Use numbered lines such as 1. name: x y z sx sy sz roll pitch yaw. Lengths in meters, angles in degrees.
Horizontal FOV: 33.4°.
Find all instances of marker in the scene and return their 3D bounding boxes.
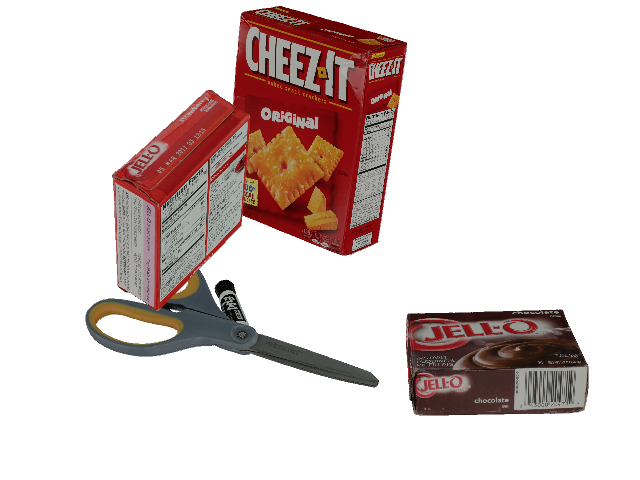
1. marker: -0.079 0.063 0.956 0.020 0.020 0.121 0 18 -13

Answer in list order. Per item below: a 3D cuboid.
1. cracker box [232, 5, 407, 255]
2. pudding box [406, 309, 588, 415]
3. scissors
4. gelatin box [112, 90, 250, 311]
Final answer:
1. cracker box: -0.012 -0.111 1.075 0.164 0.214 0.071 23 29 32
2. pudding box: 0.115 0.080 0.716 0.113 0.039 0.090 0 21 2
3. scissors: -0.058 0.052 0.731 0.202 0.096 0.016 5 -42 3
4. gelatin box: -0.069 -0.019 0.527 0.030 0.073 0.089 30 -36 16
